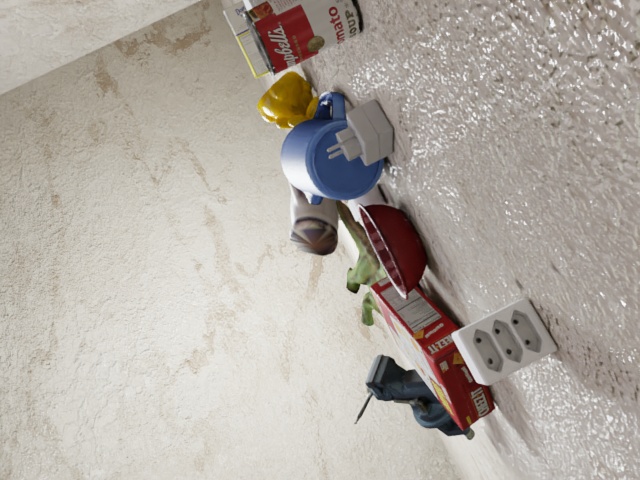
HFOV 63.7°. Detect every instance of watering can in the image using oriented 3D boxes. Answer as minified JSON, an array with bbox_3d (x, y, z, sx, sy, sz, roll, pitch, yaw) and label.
[{"bbox_3d":[0.004,-0.062,1.230,0.341,0.103,0.229,50,-147,-54],"label":"watering can"}]

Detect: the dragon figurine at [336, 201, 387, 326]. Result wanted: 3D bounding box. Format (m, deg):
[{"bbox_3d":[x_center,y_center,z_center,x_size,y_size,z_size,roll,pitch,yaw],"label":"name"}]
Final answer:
[{"bbox_3d":[0.126,0.066,1.058,0.242,0.123,0.410,161,86,-80],"label":"dragon figurine"}]
